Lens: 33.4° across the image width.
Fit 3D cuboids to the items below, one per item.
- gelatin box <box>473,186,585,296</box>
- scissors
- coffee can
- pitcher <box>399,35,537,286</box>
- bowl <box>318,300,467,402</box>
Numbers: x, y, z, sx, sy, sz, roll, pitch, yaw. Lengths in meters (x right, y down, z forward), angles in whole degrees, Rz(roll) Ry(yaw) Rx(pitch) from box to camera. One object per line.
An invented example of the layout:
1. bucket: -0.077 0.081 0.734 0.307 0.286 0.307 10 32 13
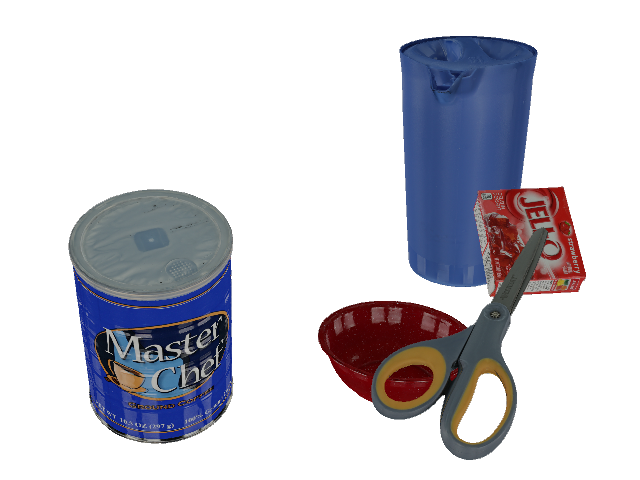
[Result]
1. gelatin box: 0.167 0.000 0.858 0.073 0.089 0.030 -2 -32 -4
2. scissors: 0.091 0.054 0.681 0.096 0.016 0.201 6 43 11
3. coffee can: -0.110 0.051 0.716 0.103 0.140 0.103 2 40 -2
4. pitcher: 0.150 -0.085 1.093 0.149 0.243 0.145 -10 25 -19
5. bowl: 0.077 0.122 1.087 0.162 0.055 0.162 2 25 -1
